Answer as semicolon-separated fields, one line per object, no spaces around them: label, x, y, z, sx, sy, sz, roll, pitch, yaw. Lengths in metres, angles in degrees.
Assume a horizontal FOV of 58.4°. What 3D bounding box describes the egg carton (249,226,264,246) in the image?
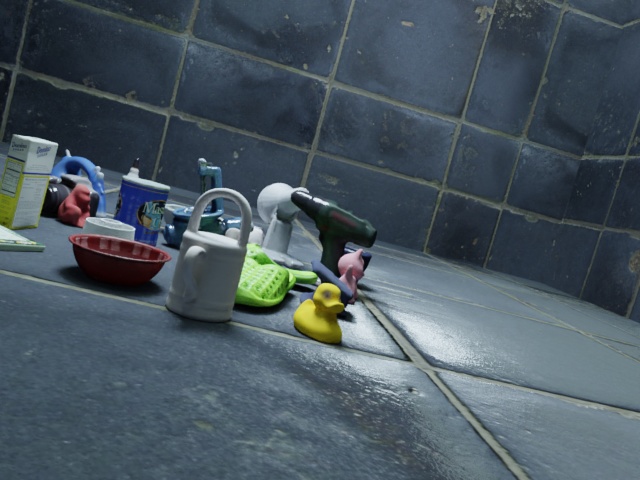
egg carton;-0.209;-0.006;1.593;0.107;0.069;0.150;15;6;-4

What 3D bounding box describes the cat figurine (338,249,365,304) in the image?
cat figurine;0.068;0.075;1.308;0.067;0.118;0.128;16;6;7

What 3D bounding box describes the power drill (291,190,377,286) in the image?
power drill;0.013;0.005;1.379;0.229;0.208;0.076;16;6;11

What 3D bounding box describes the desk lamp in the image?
desk lamp;-0.097;-0.046;1.560;0.118;0.213;0.202;12;6;-29

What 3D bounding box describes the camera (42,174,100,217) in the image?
camera;-0.616;-0.110;1.352;0.143;0.101;0.137;17;6;17

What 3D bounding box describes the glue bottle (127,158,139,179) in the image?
glue bottle;-0.500;-0.131;1.508;0.037;0.173;0.078;12;6;-29

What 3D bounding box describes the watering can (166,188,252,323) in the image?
watering can;-0.162;0.016;0.873;0.101;0.194;0.172;14;6;-12

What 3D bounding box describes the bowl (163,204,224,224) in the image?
bowl;-0.346;-0.041;1.539;0.167;0.075;0.167;15;6;-1

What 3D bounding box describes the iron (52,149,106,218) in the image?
iron;-0.629;-0.151;1.520;0.257;0.141;0.119;19;7;35

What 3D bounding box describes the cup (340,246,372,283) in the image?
cup;0.084;0.070;1.516;0.091;0.095;0.118;17;6;14

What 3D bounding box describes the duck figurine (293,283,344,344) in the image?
duck figurine;0.004;0.112;0.935;0.078;0.086;0.104;12;7;-33

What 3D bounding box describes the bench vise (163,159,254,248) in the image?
bench vise;-0.261;-0.078;1.394;0.121;0.220;0.208;21;8;43

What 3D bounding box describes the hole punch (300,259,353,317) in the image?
hole punch;0.019;0.093;1.133;0.101;0.091;0.108;15;6;-5

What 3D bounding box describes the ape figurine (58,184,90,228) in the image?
ape figurine;-0.547;-0.080;1.295;0.076;0.092;0.078;17;6;16
